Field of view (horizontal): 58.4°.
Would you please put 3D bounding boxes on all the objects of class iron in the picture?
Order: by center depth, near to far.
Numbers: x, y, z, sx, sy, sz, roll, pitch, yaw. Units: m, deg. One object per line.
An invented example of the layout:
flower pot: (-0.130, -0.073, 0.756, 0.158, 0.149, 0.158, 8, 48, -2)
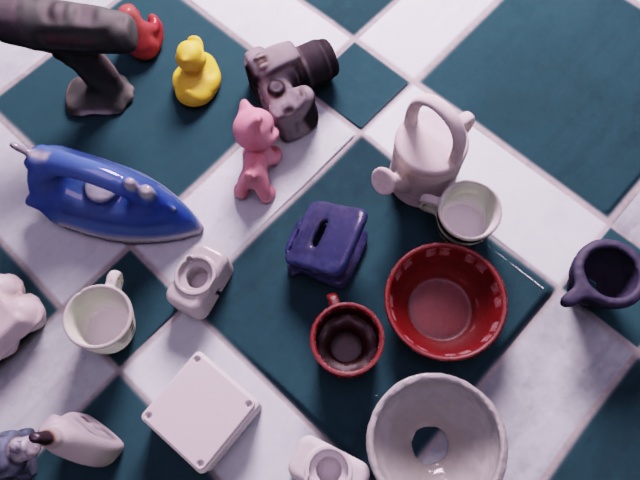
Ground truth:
iron: (-0.297, -0.073, 0.804, 0.258, 0.141, 0.119, 15, 71, 7)

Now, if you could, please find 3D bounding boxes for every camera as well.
camera: (-0.035, -0.251, 0.882, 0.137, 0.101, 0.143, -26, 71, -7)

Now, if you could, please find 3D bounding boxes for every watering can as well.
watering can: (0.146, -0.120, 0.778, 0.100, 0.194, 0.173, 25, 73, 11)

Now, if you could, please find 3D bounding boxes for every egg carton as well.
egg carton: (-0.453, 0.120, 0.777, 0.107, 0.069, 0.150, 39, 76, 14)

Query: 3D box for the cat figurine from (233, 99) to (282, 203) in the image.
cat figurine: (-0.095, -0.134, 0.832, 0.067, 0.118, 0.128, 4, 70, 4)

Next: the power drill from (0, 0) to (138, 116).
power drill: (-0.371, -0.271, 0.843, 0.229, 0.208, 0.075, -4, 70, 1)

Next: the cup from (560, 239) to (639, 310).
cup: (0.356, 0.063, 0.757, 0.118, 0.095, 0.091, -31, 72, -9)

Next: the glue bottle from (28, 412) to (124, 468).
glue bottle: (-0.295, 0.234, 0.675, 0.078, 0.173, 0.037, 34, 75, 14)

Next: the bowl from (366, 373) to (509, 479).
bowl: (0.139, 0.252, 0.706, 0.167, 0.075, 0.167, -1, 70, 2)

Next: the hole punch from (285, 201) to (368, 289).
hole punch: (0.007, 0.003, 0.793, 0.101, 0.091, 0.109, 21, 72, 10)

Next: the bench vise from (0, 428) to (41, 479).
bench vise: (-0.444, 0.249, 0.649, 0.207, 0.220, 0.121, -31, 72, -9)

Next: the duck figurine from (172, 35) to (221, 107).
duck figurine: (-0.201, -0.271, 0.903, 0.077, 0.086, 0.104, 6, 70, 4)

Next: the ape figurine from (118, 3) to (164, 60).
ape figurine: (-0.299, -0.345, 0.930, 0.078, 0.092, 0.076, -10, 70, -1)
